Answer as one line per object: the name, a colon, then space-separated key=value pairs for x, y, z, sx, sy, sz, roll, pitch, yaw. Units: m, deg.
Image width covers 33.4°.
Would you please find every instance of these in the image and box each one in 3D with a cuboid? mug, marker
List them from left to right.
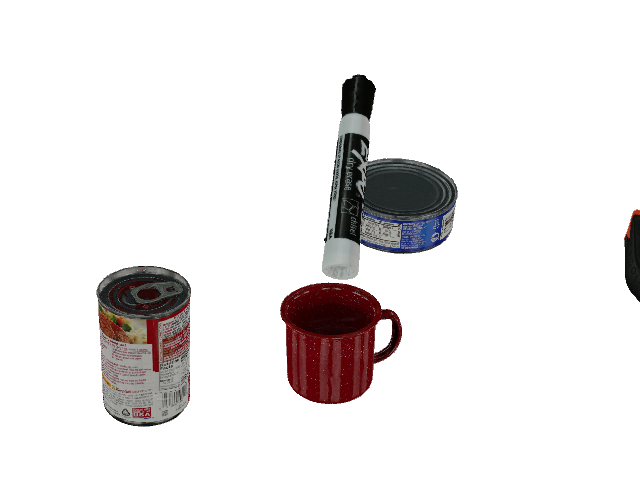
mug: x=0.021 y=0.095 z=0.998 sx=0.117 sy=0.081 sz=0.093 roll=-10 pitch=31 yaw=-18
marker: x=0.016 y=-0.037 z=0.571 sx=0.020 sy=0.121 sz=0.020 roll=5 pitch=-27 yaw=2

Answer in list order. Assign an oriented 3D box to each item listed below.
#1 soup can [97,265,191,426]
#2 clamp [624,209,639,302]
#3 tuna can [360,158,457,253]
soup can: x=-0.131 y=0.080 z=0.800 sx=0.068 sy=0.102 sz=0.068 roll=3 pitch=30 yaw=-2
clamp: x=0.267 y=0.042 z=0.704 sx=0.120 sy=0.039 sz=0.171 roll=-2 pitch=45 yaw=-19
tuna can: x=0.059 y=-0.026 z=0.801 sx=0.086 sy=0.034 sz=0.086 roll=2 pitch=34 yaw=-1
